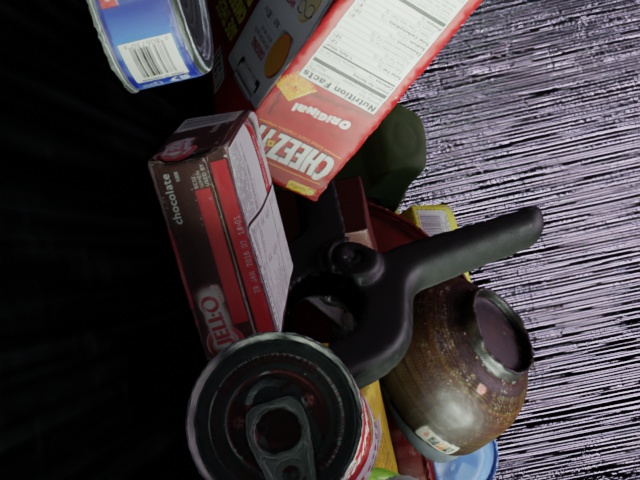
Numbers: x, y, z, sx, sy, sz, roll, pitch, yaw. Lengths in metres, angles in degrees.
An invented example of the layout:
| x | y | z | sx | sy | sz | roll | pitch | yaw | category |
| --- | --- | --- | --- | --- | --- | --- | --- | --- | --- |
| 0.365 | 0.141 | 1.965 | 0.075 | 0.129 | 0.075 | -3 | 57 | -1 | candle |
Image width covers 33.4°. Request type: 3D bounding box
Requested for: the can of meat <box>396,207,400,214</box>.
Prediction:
| x | y | z | sx | sy | sz | roll | pitch | yaw | category |
| --- | --- | --- | --- | --- | --- | --- | --- | --- | --- |
| 0.022 | -0.025 | 0.952 | 0.084 | 0.057 | 0.102 | -31 | -116 | 53 | can of meat |

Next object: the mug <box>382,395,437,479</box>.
| x | y | z | sx | sy | sz | roll | pitch | yaw | category |
| --- | --- | --- | --- | --- | --- | --- | --- | --- | --- |
| 0.034 | 0.146 | 0.723 | 0.117 | 0.081 | 0.093 | 70 | 10 | -56 | mug |

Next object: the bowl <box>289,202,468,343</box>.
| x | y | z | sx | sy | sz | roll | pitch | yaw | category |
| --- | --- | --- | --- | --- | --- | --- | --- | --- | --- |
| 0.030 | 0.049 | 0.755 | 0.055 | 0.162 | 0.162 | -48 | 138 | -35 | bowl |

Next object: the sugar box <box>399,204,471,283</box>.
| x | y | z | sx | sy | sz | roll | pitch | yaw | category |
| --- | --- | --- | --- | --- | --- | --- | --- | --- | --- |
| 0.050 | 0.046 | 0.856 | 0.177 | 0.048 | 0.093 | -35 | -120 | 52 | sugar box |

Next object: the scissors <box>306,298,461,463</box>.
| x | y | z | sx | sy | sz | roll | pitch | yaw | category |
| --- | --- | --- | --- | --- | --- | --- | --- | --- | --- |
| 0.026 | 0.072 | 0.638 | 0.201 | 0.016 | 0.096 | 29 | 38 | -36 | scissors |

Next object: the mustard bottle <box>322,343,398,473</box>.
| x | y | z | sx | sy | sz | roll | pitch | yaw | category |
| --- | --- | --- | --- | --- | --- | --- | --- | --- | --- |
| 0.018 | 0.160 | 0.619 | 0.096 | 0.058 | 0.191 | -64 | 147 | -51 | mustard bottle |

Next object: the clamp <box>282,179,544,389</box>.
| x | y | z | sx | sy | sz | roll | pitch | yaw | category |
| --- | --- | --- | --- | --- | --- | --- | --- | --- | --- |
| 0.027 | 0.020 | 0.584 | 0.036 | 0.164 | 0.209 | 99 | 13 | -49 | clamp |

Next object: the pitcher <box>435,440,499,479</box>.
| x | y | z | sx | sy | sz | roll | pitch | yaw | category |
| --- | --- | --- | --- | --- | --- | --- | --- | --- | --- |
| 0.070 | 0.145 | 0.993 | 0.145 | 0.149 | 0.243 | 59 | 10 | -26 | pitcher |

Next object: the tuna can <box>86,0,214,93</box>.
| x | y | z | sx | sy | sz | roll | pitch | yaw | category |
| --- | --- | --- | --- | --- | --- | --- | --- | --- | --- |
| -0.069 | -0.104 | 0.427 | 0.086 | 0.034 | 0.086 | -12 | 90 | -86 | tuna can |

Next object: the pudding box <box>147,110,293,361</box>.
| x | y | z | sx | sy | sz | roll | pitch | yaw | category |
| --- | --- | --- | --- | --- | --- | --- | --- | --- | --- |
| -0.042 | -0.008 | 0.489 | 0.113 | 0.039 | 0.090 | -79 | 156 | -74 | pudding box |

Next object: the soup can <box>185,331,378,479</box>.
| x | y | z | sx | sy | sz | roll | pitch | yaw | category |
| --- | --- | --- | --- | --- | --- | --- | --- | --- | --- |
| -0.012 | 0.081 | 0.447 | 0.102 | 0.068 | 0.068 | 65 | 14 | -73 | soup can |

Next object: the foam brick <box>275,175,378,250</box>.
| x | y | z | sx | sy | sz | roll | pitch | yaw | category |
| --- | --- | --- | --- | --- | --- | --- | --- | --- | --- |
| -0.004 | 0.001 | 0.667 | 0.051 | 0.078 | 0.053 | -94 | 171 | -46 | foam brick |

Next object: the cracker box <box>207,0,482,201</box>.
| x | y | z | sx | sy | sz | roll | pitch | yaw | category |
| --- | --- | --- | --- | --- | --- | --- | --- | --- | --- |
| 0.023 | -0.151 | 0.574 | 0.072 | 0.214 | 0.164 | 24 | 32 | -27 | cracker box |

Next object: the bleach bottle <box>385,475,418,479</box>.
| x | y | z | sx | sy | sz | roll | pitch | yaw | category |
| --- | --- | --- | --- | --- | --- | --- | --- | --- | --- |
| 0.024 | 0.183 | 0.399 | 0.250 | 0.068 | 0.102 | -71 | 149 | -64 | bleach bottle |
